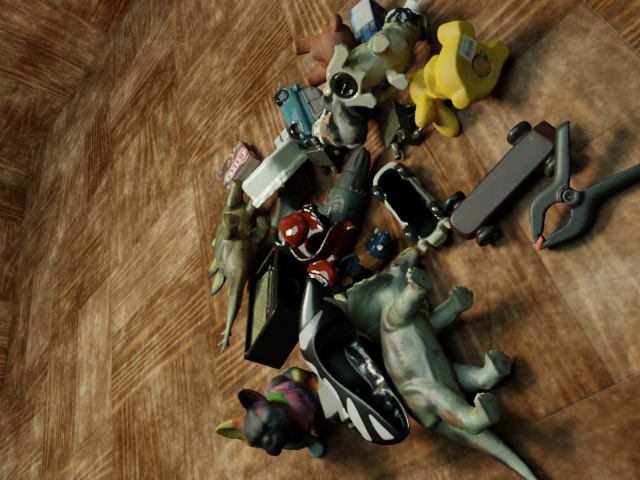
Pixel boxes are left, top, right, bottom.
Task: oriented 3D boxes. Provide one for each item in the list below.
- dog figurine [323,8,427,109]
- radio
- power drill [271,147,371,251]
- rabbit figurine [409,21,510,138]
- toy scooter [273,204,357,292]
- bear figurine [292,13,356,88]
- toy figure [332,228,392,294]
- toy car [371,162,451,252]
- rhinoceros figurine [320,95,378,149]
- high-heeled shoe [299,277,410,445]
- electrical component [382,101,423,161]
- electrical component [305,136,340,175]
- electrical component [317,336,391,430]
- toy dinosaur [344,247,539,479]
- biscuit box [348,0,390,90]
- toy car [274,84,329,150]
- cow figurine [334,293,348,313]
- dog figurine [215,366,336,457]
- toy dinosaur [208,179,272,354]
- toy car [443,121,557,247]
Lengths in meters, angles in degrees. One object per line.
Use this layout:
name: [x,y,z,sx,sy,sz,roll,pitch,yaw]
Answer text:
dog figurine: [0.098,-0.334,0.976,0.172,0.121,0.190,-6,36,25]
radio: [-0.080,0.115,1.011,0.131,0.073,0.230,-57,21,27]
power drill: [0.004,-0.068,1.067,0.208,0.086,0.232,5,80,41]
rabbit figurine: [0.215,-0.257,0.904,0.173,0.122,0.162,6,88,63]
toy scooter: [-0.002,-0.003,0.946,0.135,0.075,0.184,-53,51,19]
bear figurine: [0.011,-0.383,1.107,0.132,0.120,0.196,-19,14,8]
toy figure: [0.071,0.038,0.955,0.154,0.057,0.064,-38,55,25]
toy car: [0.154,-0.060,0.907,0.073,0.056,0.202,-45,46,15]
rhinoceros figurine: [0.063,-0.262,1.046,0.073,0.112,0.190,-49,27,45]
high-heeled shoe: [0.046,0.169,0.766,0.145,0.086,0.248,-15,95,60]
electrical component: [0.151,-0.206,0.984,0.078,0.045,0.102,111,153,-47]
electrical component: [0.001,-0.172,1.097,0.063,0.094,0.021,2,50,47]
electrical component: [0.054,0.235,0.877,0.115,0.058,0.134,-39,48,23]
toy dinosaur: [0.153,0.179,0.766,0.192,0.131,0.405,-50,48,45]
biscuit box: [0.112,-0.402,1.094,0.059,0.062,0.203,-31,53,35]
toy car: [-0.025,-0.276,1.165,0.103,0.109,0.162,-32,59,14]
cow figurine: [0.015,0.159,0.933,0.167,0.098,0.068,-49,50,21]
dog figurine: [-0.076,0.278,0.890,0.108,0.219,0.192,-57,42,9]
toy dinosaur: [-0.181,0.021,1.169,0.472,0.105,0.198,-93,22,-51]
toy car: [0.271,-0.082,0.787,0.202,0.053,0.089,-51,59,19]
